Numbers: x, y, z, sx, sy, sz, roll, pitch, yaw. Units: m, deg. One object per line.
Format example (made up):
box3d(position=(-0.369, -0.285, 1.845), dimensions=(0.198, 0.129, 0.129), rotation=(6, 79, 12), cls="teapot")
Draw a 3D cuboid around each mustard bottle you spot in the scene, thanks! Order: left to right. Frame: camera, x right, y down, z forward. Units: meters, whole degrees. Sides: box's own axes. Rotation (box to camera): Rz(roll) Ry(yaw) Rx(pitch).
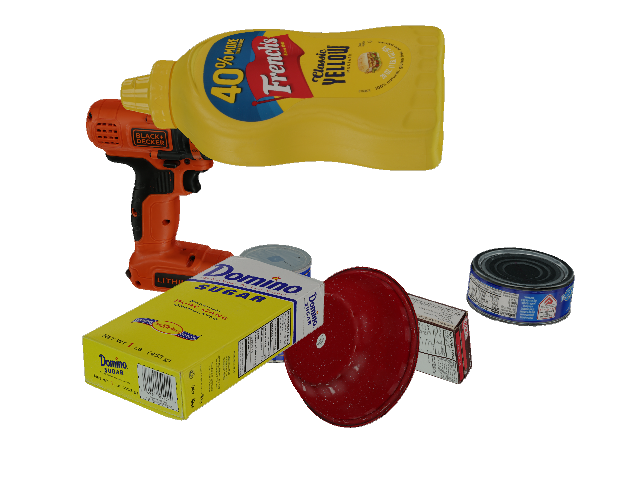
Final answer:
box3d(position=(-0.023, -0.086, 0.631), dimensions=(0.192, 0.096, 0.058), rotation=(1, -38, 7), cls="mustard bottle")

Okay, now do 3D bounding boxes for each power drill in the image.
box3d(position=(-0.116, -0.041, 0.977), dimensions=(0.184, 0.188, 0.057), rotation=(6, 29, 13), cls="power drill")

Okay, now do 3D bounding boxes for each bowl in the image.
box3d(position=(0.016, 0.100, 1.045), dimensions=(0.162, 0.162, 0.055), rotation=(0, -12, 41), cls="bowl")

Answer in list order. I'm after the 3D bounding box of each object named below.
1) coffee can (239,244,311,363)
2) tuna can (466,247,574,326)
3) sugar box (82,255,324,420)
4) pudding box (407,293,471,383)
box3d(position=(-0.066, 0.089, 1.522), dimensions=(0.103, 0.140, 0.103), rotation=(2, 22, -1), cls="coffee can")
box3d(position=(0.164, 0.036, 0.876), dimensions=(0.086, 0.034, 0.086), rotation=(2, 22, -1), cls="tuna can")
box3d(position=(-0.082, 0.066, 0.796), dimensions=(0.093, 0.048, 0.175), rotation=(16, 30, 29), cls="sugar box")
box3d(position=(0.115, 0.108, 1.221), dimensions=(0.114, 0.090, 0.039), rotation=(15, 45, 28), cls="pudding box")
